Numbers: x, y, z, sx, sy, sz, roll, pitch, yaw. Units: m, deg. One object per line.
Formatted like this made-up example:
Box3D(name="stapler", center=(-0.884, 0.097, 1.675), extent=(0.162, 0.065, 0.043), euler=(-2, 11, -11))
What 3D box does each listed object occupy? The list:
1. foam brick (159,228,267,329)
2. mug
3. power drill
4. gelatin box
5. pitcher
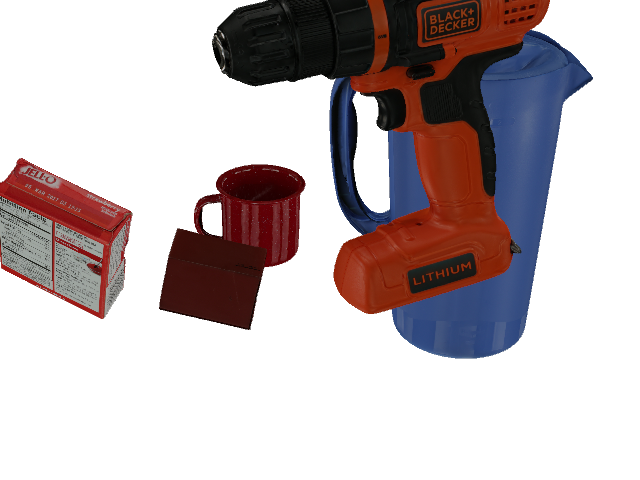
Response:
Box3D(name="foam brick", center=(-0.087, 0.031, 0.869), extent=(0.078, 0.051, 0.053), euler=(14, 27, -3))
Box3D(name="mug", center=(-0.075, -0.024, 1.124), extent=(0.117, 0.081, 0.093), euler=(-4, 29, -11))
Box3D(name="power drill", center=(0.039, -0.055, 0.580), extent=(0.184, 0.188, 0.057), euler=(-15, 32, -16))
Box3D(name="gelatin box", center=(-0.152, 0.000, 0.633), extent=(0.073, 0.030, 0.089), euler=(26, -36, 4))
Box3D(name="pitcher", center=(0.101, -0.036, 0.814), extent=(0.149, 0.243, 0.144), euler=(25, 36, 38))
